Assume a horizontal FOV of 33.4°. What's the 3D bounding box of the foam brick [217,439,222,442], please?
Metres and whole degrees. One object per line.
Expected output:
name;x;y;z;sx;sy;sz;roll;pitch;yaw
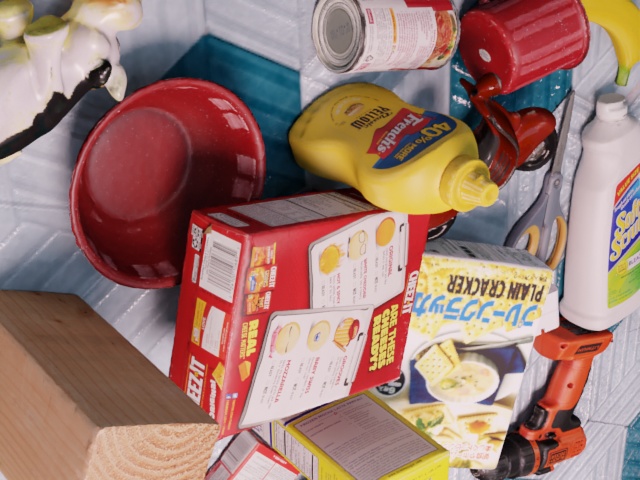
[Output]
foam brick;-0.074;0.126;0.914;0.078;0.053;0.051;-22;124;-32

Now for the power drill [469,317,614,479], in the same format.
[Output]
power drill;0.253;0.182;1.212;0.184;0.057;0.188;-7;118;-42

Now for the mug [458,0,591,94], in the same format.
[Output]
mug;0.172;-0.190;0.938;0.081;0.093;0.117;-27;111;-21

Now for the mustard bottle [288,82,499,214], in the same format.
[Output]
mustard bottle;0.066;-0.066;0.834;0.096;0.192;0.058;-33;129;-23

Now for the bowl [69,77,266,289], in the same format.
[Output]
bowl;-0.120;-0.047;0.784;0.161;0.055;0.162;-19;123;-32

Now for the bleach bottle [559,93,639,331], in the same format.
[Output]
bleach bottle;0.305;-0.033;1.142;0.102;0.068;0.251;-27;124;-29

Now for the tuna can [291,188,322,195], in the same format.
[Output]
tuna can;-0.006;0.001;0.919;0.086;0.034;0.086;-16;120;-31

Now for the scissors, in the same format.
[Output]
scissors;0.227;-0.048;1.100;0.096;0.016;0.202;-24;125;-29

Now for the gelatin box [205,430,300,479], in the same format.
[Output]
gelatin box;-0.070;0.225;0.982;0.089;0.030;0.073;-50;134;-2

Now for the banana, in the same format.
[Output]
banana;0.274;-0.213;1.040;0.197;0.037;0.069;23;94;-44

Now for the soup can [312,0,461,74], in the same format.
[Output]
soup can;0.053;-0.169;0.858;0.102;0.069;0.068;-9;117;-35

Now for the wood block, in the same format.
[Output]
wood block;-0.168;0.115;0.722;0.090;0.206;0.091;7;107;-42

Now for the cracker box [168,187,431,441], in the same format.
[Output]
cracker box;-0.014;0.048;0.841;0.213;0.072;0.164;-11;117;-46

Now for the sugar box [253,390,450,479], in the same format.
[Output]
sugar box;0.020;0.172;0.928;0.093;0.176;0.048;-19;120;-31
